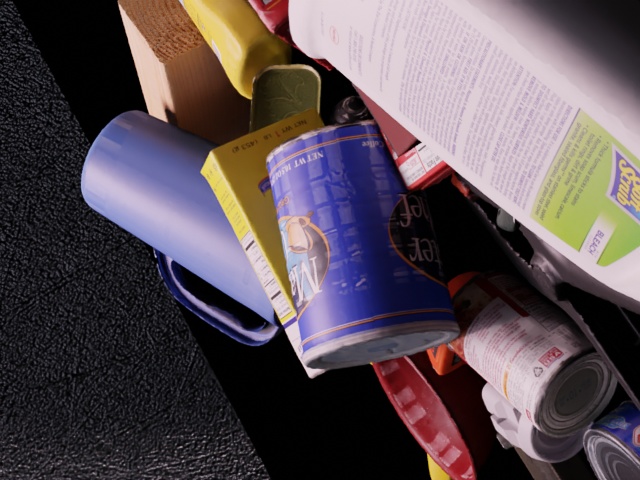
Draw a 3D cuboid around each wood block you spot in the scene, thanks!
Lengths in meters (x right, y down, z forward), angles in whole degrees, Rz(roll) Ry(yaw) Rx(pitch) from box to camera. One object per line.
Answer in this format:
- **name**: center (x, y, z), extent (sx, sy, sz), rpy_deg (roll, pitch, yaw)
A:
- **wood block**: center (-0.127, -0.167, 1.069), extent (0.090, 0.090, 0.206), rpy_deg (54, 166, 21)

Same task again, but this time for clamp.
- **clamp**: center (0.142, 0.012, 0.597), extent (0.210, 0.036, 0.164), rpy_deg (53, 173, 33)

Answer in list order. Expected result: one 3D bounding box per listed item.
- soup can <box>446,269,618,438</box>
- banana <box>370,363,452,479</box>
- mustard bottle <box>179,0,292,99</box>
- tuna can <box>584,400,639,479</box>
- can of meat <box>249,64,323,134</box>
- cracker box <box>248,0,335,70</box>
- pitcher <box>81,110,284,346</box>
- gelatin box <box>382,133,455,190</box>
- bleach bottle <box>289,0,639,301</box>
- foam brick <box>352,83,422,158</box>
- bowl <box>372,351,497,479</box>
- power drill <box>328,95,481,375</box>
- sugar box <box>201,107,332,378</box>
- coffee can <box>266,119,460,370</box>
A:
- **soup can**: center (0.136, 0.072, 0.695), extent (0.102, 0.068, 0.068), rpy_deg (43, 160, 48)
- **banana**: center (0.094, 0.161, 1.051), extent (0.198, 0.070, 0.037), rpy_deg (54, -160, -5)
- **mustard bottle**: center (-0.097, -0.216, 0.922), extent (0.192, 0.058, 0.096), rpy_deg (55, 174, 17)
- **tuna can**: center (0.207, 0.146, 0.674), extent (0.086, 0.033, 0.086), rpy_deg (54, 166, 20)
- **can of meat**: center (-0.025, -0.081, 0.895), extent (0.084, 0.057, 0.102), rpy_deg (80, -169, -63)
- **cracker box**: center (-0.039, -0.210, 0.601), extent (0.214, 0.072, 0.164), rpy_deg (57, -169, 4)
- **pitcher**: center (-0.106, -0.019, 1.015), extent (0.243, 0.149, 0.145), rpy_deg (27, 160, 18)
- **gelatin box**: center (0.061, -0.081, 0.643), extent (0.089, 0.030, 0.073), rpy_deg (67, 159, 6)
- **bleach bottle**: center (0.090, -0.035, 0.366), extent (0.251, 0.068, 0.103), rpy_deg (48, 157, 23)
- **foam brick**: center (0.065, -0.090, 0.578), extent (0.051, 0.078, 0.053), rpy_deg (57, 169, 3)
- **bowl**: center (0.110, 0.140, 0.959), extent (0.162, 0.055, 0.162), rpy_deg (54, 166, 20)
- **power drill**: center (0.065, -0.002, 0.821), extent (0.188, 0.057, 0.184), rpy_deg (53, 164, 29)
- **sugar box**: center (-0.005, 0.001, 0.776), extent (0.176, 0.093, 0.048), rpy_deg (60, 158, 8)
- **coffee can**: center (0.027, 0.005, 0.701), extent (0.103, 0.102, 0.140), rpy_deg (111, 149, -73)
